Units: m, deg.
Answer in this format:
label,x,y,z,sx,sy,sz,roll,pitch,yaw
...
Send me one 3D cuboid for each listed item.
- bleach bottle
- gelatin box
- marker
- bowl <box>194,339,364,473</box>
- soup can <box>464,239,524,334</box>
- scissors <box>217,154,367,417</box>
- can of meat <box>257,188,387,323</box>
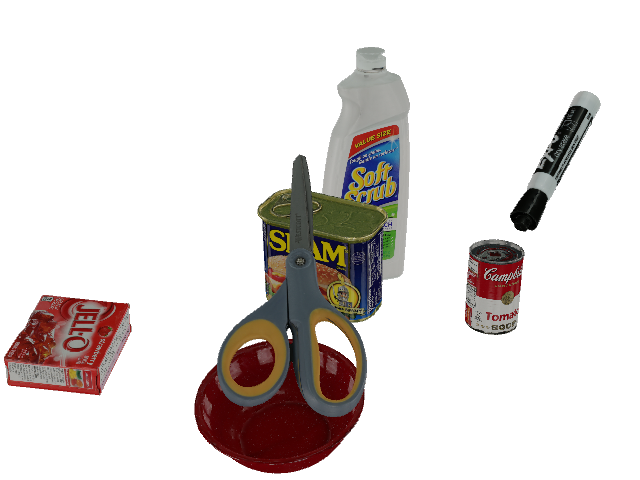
label,x,y,z,sx,sy,sz,roll,pitch,yaw
bleach bottle,0.044,-0.081,1.145,0.102,0.251,0.068,-3,25,-6
gelatin box,-0.194,0.079,0.828,0.073,0.030,0.089,6,32,6
marker,0.158,-0.053,0.717,0.020,0.121,0.020,25,-29,15
bowl,-0.036,0.167,1.016,0.162,0.055,0.162,-5,37,3
soup can,0.217,0.059,1.340,0.068,0.102,0.068,0,24,0
scissors,-0.029,0.026,0.663,0.096,0.202,0.016,-14,-39,-8
can of meat,0.002,0.013,0.864,0.102,0.084,0.057,13,33,23
